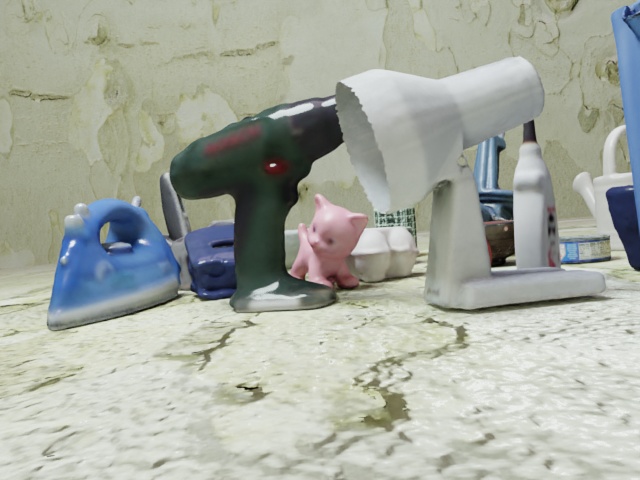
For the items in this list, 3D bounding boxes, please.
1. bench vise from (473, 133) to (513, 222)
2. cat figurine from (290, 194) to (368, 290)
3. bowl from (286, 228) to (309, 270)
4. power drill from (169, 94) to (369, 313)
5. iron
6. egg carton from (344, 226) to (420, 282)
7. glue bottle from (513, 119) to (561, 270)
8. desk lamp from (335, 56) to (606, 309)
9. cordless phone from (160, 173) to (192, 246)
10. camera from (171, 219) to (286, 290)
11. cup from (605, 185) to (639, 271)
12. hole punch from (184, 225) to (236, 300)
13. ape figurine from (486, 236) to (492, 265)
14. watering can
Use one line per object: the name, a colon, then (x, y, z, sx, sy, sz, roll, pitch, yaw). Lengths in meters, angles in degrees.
bench vise: (0.285, -0.080, 0.946, 0.121, 0.220, 0.208, -4, 2, 27)
cat figurine: (0.006, 0.003, 0.702, 0.067, 0.118, 0.127, -6, 2, -30)
bowl: (-0.058, 0.018, 1.093, 0.167, 0.075, 0.167, -5, 2, 0)
power drill: (-0.040, -0.036, 0.588, 0.229, 0.208, 0.076, -4, 2, 14)
iron: (-0.252, 0.014, 0.680, 0.118, 0.141, 0.258, -5, 2, 3)
egg carton: (0.060, 0.019, 0.797, 0.107, 0.069, 0.149, -6, 2, -38)
glue bottle: (0.222, -0.041, 0.594, 0.037, 0.173, 0.078, -4, 2, 30)
desk lamp: (0.121, -0.050, 0.503, 0.203, 0.213, 0.118, -5, 2, -7)
cordless phone: (-0.231, -0.019, 0.971, 0.094, 0.185, 0.147, -5, 2, -6)
camera: (-0.132, 0.018, 0.872, 0.136, 0.101, 0.144, -4, 2, 39)
cup: (0.358, -0.014, 0.606, 0.091, 0.095, 0.118, -4, 2, 18)
hole punch: (-0.116, 0.025, 0.742, 0.109, 0.091, 0.101, -6, 2, -20)
ape figurine: (0.178, 0.000, 0.717, 0.076, 0.092, 0.077, -5, 2, -15)
watering can: (0.479, -0.083, 0.907, 0.101, 0.194, 0.172, -7, 3, -45)
